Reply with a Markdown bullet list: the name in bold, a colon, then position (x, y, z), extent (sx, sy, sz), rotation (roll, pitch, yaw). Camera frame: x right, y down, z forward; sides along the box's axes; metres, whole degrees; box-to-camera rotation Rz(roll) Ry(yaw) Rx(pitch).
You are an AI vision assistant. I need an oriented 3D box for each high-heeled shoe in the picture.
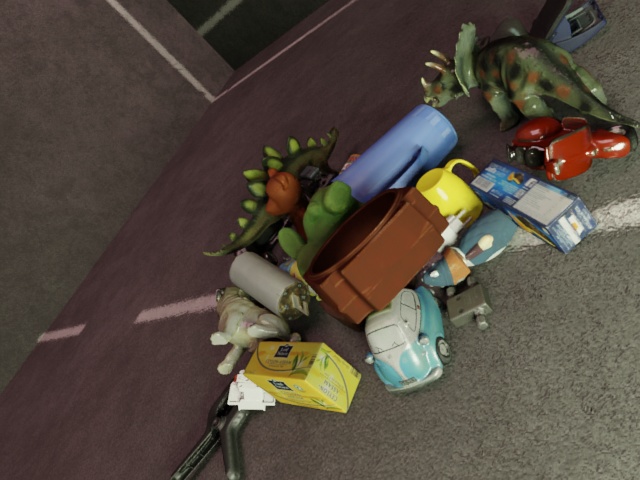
- **high-heeled shoe**: position (-0.119, -0.023, 1.310), extent (0.145, 0.086, 0.249), rotation (-28, 29, 30)

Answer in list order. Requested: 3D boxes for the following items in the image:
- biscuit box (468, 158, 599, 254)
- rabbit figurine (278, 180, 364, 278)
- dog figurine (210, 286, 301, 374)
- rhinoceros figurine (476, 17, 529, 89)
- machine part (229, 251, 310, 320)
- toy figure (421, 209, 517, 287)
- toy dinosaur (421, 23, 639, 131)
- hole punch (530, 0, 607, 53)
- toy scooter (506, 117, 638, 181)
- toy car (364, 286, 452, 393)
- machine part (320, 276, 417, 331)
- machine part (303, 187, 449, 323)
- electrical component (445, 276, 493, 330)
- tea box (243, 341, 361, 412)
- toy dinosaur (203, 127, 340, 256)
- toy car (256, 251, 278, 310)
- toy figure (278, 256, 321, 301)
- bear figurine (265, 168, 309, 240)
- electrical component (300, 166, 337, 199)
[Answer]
- **biscuit box**: position (0.297, -0.055, 0.773), extent (0.059, 0.062, 0.203), rotation (-45, 26, 6)
- **rabbit figurine**: position (-0.002, -0.003, 0.940), extent (0.159, 0.121, 0.170), rotation (-2, 59, 44)
- **dog figurine**: position (-0.124, 0.151, 1.037), extent (0.191, 0.172, 0.121), rotation (-92, 8, -58)
- **rhinoceros figurine**: position (0.348, -0.370, 1.078), extent (0.190, 0.112, 0.073), rotation (-45, 27, -14)
- **machine part**: position (-0.098, 0.085, 1.023), extent (0.244, 0.079, 0.079), rotation (26, 74, 43)
- **toy figure**: position (0.218, 0.020, 0.792), extent (0.154, 0.064, 0.058), rotation (-45, 62, 13)
- **toy dinosaur**: position (0.329, -0.273, 0.885), extent (0.131, 0.192, 0.405), rotation (-51, 26, -4)
- **hole punch**: position (0.460, -0.403, 1.007), extent (0.115, 0.092, 0.142), rotation (118, 167, -45)
- **toy scooter**: position (0.337, -0.128, 0.769), extent (0.135, 0.075, 0.184), rotation (-29, 24, -24)
- **toy car**: position (0.115, 0.122, 0.755), extent (0.109, 0.102, 0.162), rotation (-26, 35, 33)
- **machine part**: position (0.082, 0.074, 0.919), extent (0.179, 0.056, 0.179), rotation (-34, 31, 24)
- **machine part**: position (0.074, 0.016, 0.792), extent (0.201, 0.087, 0.201), rotation (-45, 10, -7)
- **electrical component**: position (0.206, 0.093, 0.750), extent (0.063, 0.021, 0.094), rotation (-33, 31, 25)
- **tea box**: position (-0.031, 0.213, 0.848), extent (0.170, 0.098, 0.068), rotation (-13, 42, 51)
- **toy dinosaur**: position (-0.085, -0.113, 1.258), extent (0.105, 0.198, 0.471), rotation (-8, 44, 56)
- **toy car**: position (-0.124, 0.105, 1.176), extent (0.089, 0.053, 0.202), rotation (-44, 30, 20)
- **toy figure**: position (-0.023, 0.063, 1.058), extent (0.180, 0.082, 0.089), rotation (-5, 48, 57)
- **bear figurine**: position (-0.060, -0.050, 1.138), extent (0.132, 0.195, 0.120), rotation (-49, 30, -1)
- **electrical component**: position (0.017, -0.104, 1.167), extent (0.058, 0.134, 0.115), rotation (-52, 29, -9)
